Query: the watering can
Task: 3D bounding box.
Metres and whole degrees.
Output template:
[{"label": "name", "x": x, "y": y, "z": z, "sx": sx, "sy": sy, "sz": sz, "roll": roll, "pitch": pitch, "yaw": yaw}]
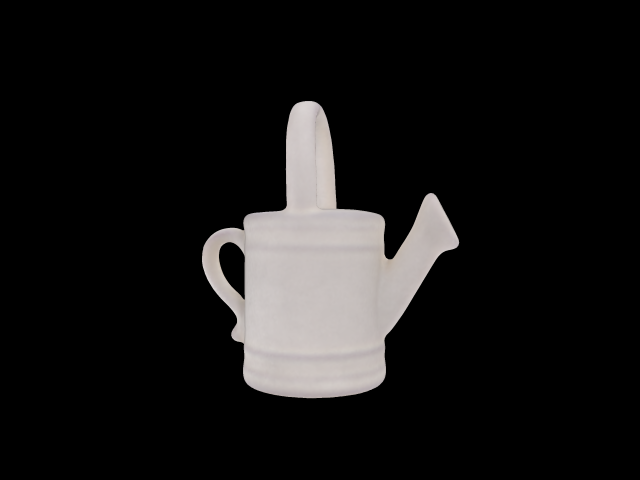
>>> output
[{"label": "watering can", "x": 0.004, "y": 0.001, "z": 0.402, "sx": 0.173, "sy": 0.194, "sz": 0.101, "roll": 0, "pitch": 0, "yaw": -9}]
